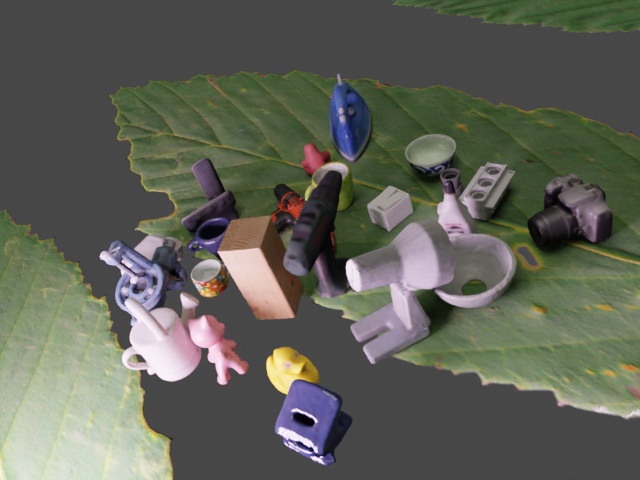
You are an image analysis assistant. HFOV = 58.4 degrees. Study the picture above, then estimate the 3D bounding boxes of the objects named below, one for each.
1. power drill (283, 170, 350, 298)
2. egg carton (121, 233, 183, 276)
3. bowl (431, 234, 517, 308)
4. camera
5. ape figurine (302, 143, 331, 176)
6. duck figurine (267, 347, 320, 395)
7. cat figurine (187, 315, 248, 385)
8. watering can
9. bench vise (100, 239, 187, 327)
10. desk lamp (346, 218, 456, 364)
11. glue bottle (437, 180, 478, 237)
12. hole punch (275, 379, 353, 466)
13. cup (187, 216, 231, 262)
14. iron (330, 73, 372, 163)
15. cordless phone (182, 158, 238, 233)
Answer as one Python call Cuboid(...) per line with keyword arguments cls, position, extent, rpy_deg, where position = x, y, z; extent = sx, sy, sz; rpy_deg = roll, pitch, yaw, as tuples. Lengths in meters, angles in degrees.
Cuboid(cls="power drill", position=(0.011, 0.004, 1.153), extent=(0.075, 0.209, 0.230), rpy_deg=(6, 47, 29))
Cuboid(cls="egg carton", position=(-0.409, 0.049, 1.398), extent=(0.107, 0.070, 0.150), rpy_deg=(13, 51, 34))
Cuboid(cls="bowl", position=(0.281, 0.069, 1.066), extent=(0.167, 0.075, 0.167), rpy_deg=(-12, 41, 11))
Cuboid(cls="camera", position=(0.466, -0.056, 1.102), extent=(0.137, 0.101, 0.143), rpy_deg=(-22, 40, -1))
Cuboid(cls="ape figurine", position=(-0.014, -0.215, 1.497), extent=(0.077, 0.092, 0.076), rpy_deg=(-15, 41, 9))
Cuboid(cls="duck figurine", position=(-0.058, 0.226, 1.034), extent=(0.104, 0.086, 0.078), rpy_deg=(14, 52, 35))
Cuboid(cls="cat figurine", position=(-0.204, 0.197, 1.106), extent=(0.067, 0.118, 0.127), rpy_deg=(-33, 41, -12))
Cuboid(cls="watering can", position=(-0.312, 0.175, 1.119), extent=(0.100, 0.194, 0.173), rpy_deg=(7, 48, 30))
Cuboid(cls="bench vise", position=(-0.397, 0.062, 1.261), extent=(0.121, 0.220, 0.207), rpy_deg=(-13, 41, 10))
Cuboid(cls="desk lamp", position=(0.138, 0.084, 1.004), extent=(0.203, 0.214, 0.117), rpy_deg=(-28, 40, -7))
Cuboid(cls="glue bottle", position=(0.264, -0.049, 1.128), extent=(0.078, 0.173, 0.037), rpy_deg=(-4, 43, 20))
Cuboid(cls="hole punch", position=(-0.014, 0.296, 0.934), extent=(0.108, 0.091, 0.101), rpy_deg=(13, 51, 34))
Cuboid(cls="cup", position=(-0.244, 0.013, 1.345), extent=(0.118, 0.095, 0.091), rpy_deg=(-31, 41, -10))
Cuboid(cls="iron", position=(0.071, -0.339, 1.558), extent=(0.118, 0.142, 0.258), rpy_deg=(-13, 41, 11))
Cuboid(cls="cordless phone", position=(-0.297, -0.108, 1.432), extent=(0.148, 0.185, 0.093), rpy_deg=(-38, 42, -18))
